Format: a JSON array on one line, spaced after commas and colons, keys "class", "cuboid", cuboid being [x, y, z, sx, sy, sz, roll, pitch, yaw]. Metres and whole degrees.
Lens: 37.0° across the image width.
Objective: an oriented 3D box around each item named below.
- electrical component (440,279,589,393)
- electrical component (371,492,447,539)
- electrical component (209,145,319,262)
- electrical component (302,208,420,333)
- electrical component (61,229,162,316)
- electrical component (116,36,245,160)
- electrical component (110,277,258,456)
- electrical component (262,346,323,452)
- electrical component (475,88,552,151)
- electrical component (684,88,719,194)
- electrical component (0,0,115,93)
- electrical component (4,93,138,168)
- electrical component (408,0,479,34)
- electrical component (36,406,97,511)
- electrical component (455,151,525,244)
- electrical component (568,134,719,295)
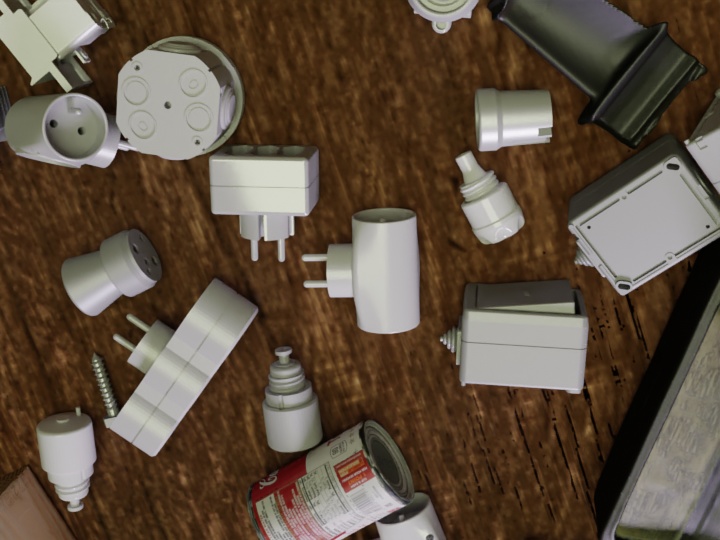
[{"class": "electrical component", "cuboid": [0.102, 0.040, 0.722, 0.096, 0.061, 0.061, 3, 107, 6]}, {"class": "electrical component", "cuboid": [0.027, 0.213, 0.792, 0.079, 0.044, 0.077, -19, 104, 12]}, {"class": "electrical component", "cuboid": [-0.063, -0.043, 0.725, 0.066, 0.047, 0.076, 2, 107, 7]}, {"class": "electrical component", "cuboid": [0.000, 0.000, 0.732, 0.079, 0.044, 0.077, -1, 107, 7]}, {"class": "electrical component", "cuboid": [-0.174, 0.001, 0.754, 0.055, 0.045, 0.045, -26, 102, 13]}, {"class": "electrical component", "cuboid": [-0.120, -0.112, 0.710, 0.080, 0.051, 0.080, 2, 107, 7]}, {"class": "electrical component", "cuboid": [-0.139, 0.060, 0.763, 0.074, 0.052, 0.138, 35, 107, -4]}, {"class": "electrical component", "cuboid": [-0.050, 0.093, 0.768, 0.040, 0.040, 0.078, -4, 106, 8]}, {"class": "electrical component", "cuboid": [0.099, -0.098, 0.693, 0.046, 0.040, 0.040, -3, 106, 3]}, {"class": "electrical component", "cuboid": [0.251, -0.086, 0.653, 0.062, 0.096, 0.061, -30, 102, 44]}, {"class": "electrical component", "cuboid": [-0.201, -0.161, 0.710, 0.064, 0.042, 0.081, -35, 100, 14]}, {"class": "electrical component", "cuboid": [-0.187, -0.090, 0.718, 0.079, 0.077, 0.044, 12, 89, -36]}, {"class": "electrical component", "cuboid": [0.052, -0.179, 0.666, 0.048, 0.055, 0.066, 6, 107, 5]}, {"class": "electrical component", "cuboid": [-0.218, 0.143, 0.804, 0.040, 0.040, 0.078, -1, 107, 7]}, {"class": "electrical component", "cuboid": [0.082, -0.050, 0.712, 0.035, 0.035, 0.061, -26, 100, 14]}, {"class": "electrical component", "cuboid": [0.179, -0.034, 0.694, 0.096, 0.061, 0.061, -35, 102, 23]}]
